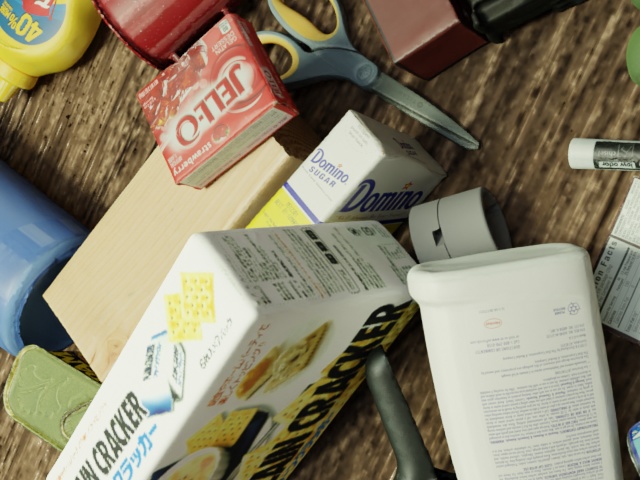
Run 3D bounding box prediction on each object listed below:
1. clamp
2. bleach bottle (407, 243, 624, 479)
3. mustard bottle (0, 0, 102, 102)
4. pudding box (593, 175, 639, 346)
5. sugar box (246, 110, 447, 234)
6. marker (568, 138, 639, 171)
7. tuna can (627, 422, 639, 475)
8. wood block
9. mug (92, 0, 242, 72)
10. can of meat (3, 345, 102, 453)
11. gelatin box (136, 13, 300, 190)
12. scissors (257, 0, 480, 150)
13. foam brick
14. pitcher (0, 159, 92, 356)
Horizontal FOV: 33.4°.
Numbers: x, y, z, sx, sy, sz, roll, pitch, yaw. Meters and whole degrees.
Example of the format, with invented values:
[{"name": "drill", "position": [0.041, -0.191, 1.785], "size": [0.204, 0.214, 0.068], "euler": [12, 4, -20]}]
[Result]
[{"name": "clamp", "position": [0.086, 0.148, 0.645], "size": [0.120, 0.039, 0.171], "euler": [1, 98, 5]}, {"name": "bleach bottle", "position": [0.117, 0.132, 0.596], "size": [0.102, 0.068, 0.251], "euler": [-9, 95, 0]}, {"name": "mustard bottle", "position": [-0.215, -0.196, 0.865], "size": [0.096, 0.058, 0.192], "euler": [41, 105, 27]}, {"name": "pudding box", "position": [0.212, 0.025, 0.596], "size": [0.114, 0.039, 0.090], "euler": [27, 100, 33]}, {"name": "sugar box", "position": [-0.004, 0.001, 0.695], "size": [0.176, 0.093, 0.048], "euler": [-46, 64, 18]}, {"name": "marker", "position": [0.206, -0.048, 0.619], "size": [0.121, 0.020, 0.020], "euler": [6, 87, 31]}, {"name": "tuna can", "position": [0.201, 0.126, 0.562], "size": [0.034, 0.086, 0.086], "euler": [-41, 66, 21]}, {"name": "wood block", "position": [-0.085, -0.002, 0.745], "size": [0.206, 0.090, 0.091], "euler": [-50, 63, 16]}, {"name": "mug", "position": [-0.103, -0.174, 0.782], "size": [0.082, 0.093, 0.117], "euler": [-38, 78, 16]}, {"name": "can of meat", "position": [-0.163, 0.119, 0.779], "size": [0.102, 0.083, 0.057], "euler": [24, 96, 31]}, {"name": "gelatin box", "position": [-0.066, -0.087, 0.673], "size": [0.089, 0.030, 0.073], "euler": [-36, 66, 22]}, {"name": "scissors", "position": [0.014, -0.105, 0.738], "size": [0.096, 0.016, 0.202], "euler": [-40, 66, 10]}, {"name": "foam brick", "position": [0.065, -0.153, 0.697], "size": [0.051, 0.052, 0.078], "euler": [-32, 70, 24]}, {"name": "pitcher", "position": [-0.286, -0.001, 0.842], "size": [0.243, 0.144, 0.149], "euler": [32, 121, 27]}]
